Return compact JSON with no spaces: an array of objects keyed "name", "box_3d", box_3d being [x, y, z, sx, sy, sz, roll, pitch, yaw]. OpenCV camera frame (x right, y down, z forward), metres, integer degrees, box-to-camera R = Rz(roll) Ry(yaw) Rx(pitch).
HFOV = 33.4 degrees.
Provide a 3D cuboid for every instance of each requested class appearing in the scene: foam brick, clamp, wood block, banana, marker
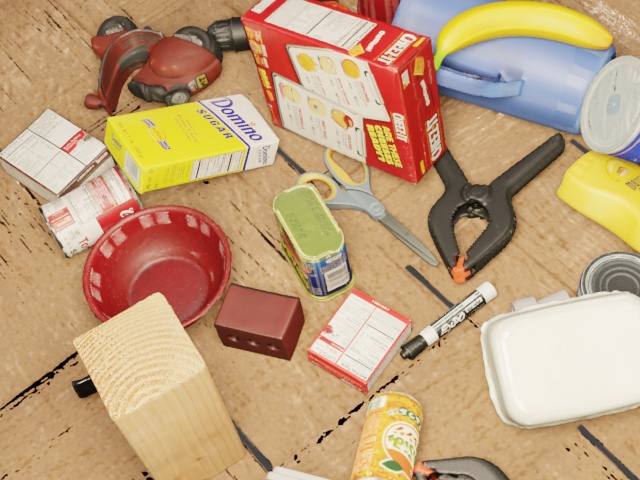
[{"name":"foam brick","box_3d":[-0.061,0.086,1.106,0.078,0.053,0.051,11,60,16]},{"name":"clamp","box_3d":[0.168,0.244,0.979,0.172,0.039,0.120,35,68,26]},{"name":"wood block","box_3d":[-0.142,0.150,0.985,0.090,0.206,0.091,-30,59,-11]},{"name":"banana","box_3d":[0.208,-0.222,1.134,0.198,0.037,0.069,-8,83,1]},{"name":"clamp","box_3d":[0.163,-0.049,1.168,0.165,0.036,0.209,13,59,21]},{"name":"marker","box_3d":[0.131,0.085,1.098,0.121,0.020,0.020,-35,60,-14]}]

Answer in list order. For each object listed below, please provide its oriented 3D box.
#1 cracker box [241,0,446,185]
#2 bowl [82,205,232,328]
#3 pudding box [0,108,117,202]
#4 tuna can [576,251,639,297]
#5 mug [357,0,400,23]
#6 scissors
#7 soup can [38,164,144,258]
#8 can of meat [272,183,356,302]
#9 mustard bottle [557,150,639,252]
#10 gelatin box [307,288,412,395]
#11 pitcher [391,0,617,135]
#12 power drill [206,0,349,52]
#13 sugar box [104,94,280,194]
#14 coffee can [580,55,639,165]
[{"name":"cracker box","box_3d":[0.028,-0.172,1.172,0.214,0.164,0.072,25,59,32]},{"name":"bowl","box_3d":[-0.169,0.043,1.147,0.162,0.055,0.162,-4,57,6]},{"name":"pudding box","box_3d":[-0.312,-0.096,1.268,0.114,0.039,0.090,31,67,26]},{"name":"tuna can","box_3d":[0.305,0.054,1.083,0.086,0.034,0.086,-4,57,5]},{"name":"mug","box_3d":[0.092,-0.310,1.317,0.093,0.081,0.117,-20,57,-5]},{"name":"scissors","box_3d":[0.043,-0.028,1.185,0.096,0.016,0.202,-25,57,-6]},{"name":"soup can","box_3d":[-0.255,-0.032,1.200,0.102,0.068,0.068,-29,58,-10]},{"name":"can of meat","box_3d":[-0.007,0.001,1.133,0.057,0.084,0.102,-26,58,-8]},{"name":"mustard bottle","box_3d":[0.347,-0.022,1.106,0.192,0.058,0.096,40,43,26]},{"name":"gelatin box","box_3d":[0.041,0.104,1.093,0.073,0.030,0.089,28,66,22]},{"name":"pitcher","box_3d":[0.199,-0.203,1.206,0.243,0.145,0.149,23,80,18]},{"name":"power drill","box_3d":[-0.055,-0.318,1.361,0.184,0.057,0.187,-5,60,1]},{"name":"sugar box","box_3d":[-0.144,-0.112,1.211,0.175,0.048,0.093,-18,54,-30]},{"name":"coffee can","box_3d":[0.359,-0.124,1.112,0.140,0.103,0.103,13,54,-24]}]
